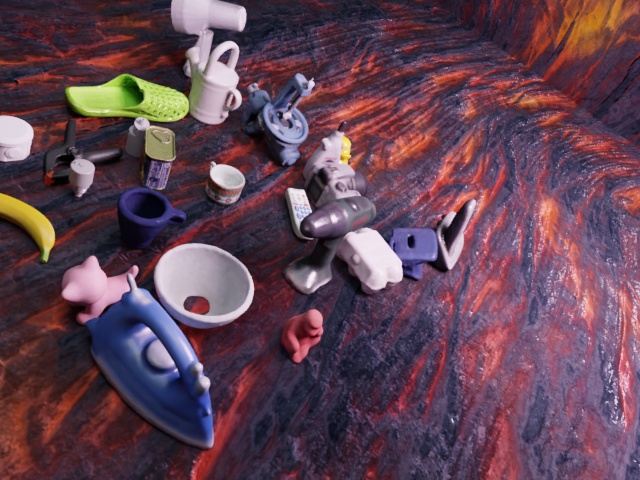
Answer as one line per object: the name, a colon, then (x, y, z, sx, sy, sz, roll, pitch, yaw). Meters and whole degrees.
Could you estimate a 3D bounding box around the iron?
iron: (-0.220, 0.170, 0.822, 0.258, 0.141, 0.119, 44, 42, 16)

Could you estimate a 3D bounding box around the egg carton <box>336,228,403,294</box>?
egg carton: (0.101, 0.041, 1.207, 0.107, 0.069, 0.150, -14, 57, -40)

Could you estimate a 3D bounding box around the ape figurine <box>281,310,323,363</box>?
ape figurine: (-0.025, 0.156, 0.993, 0.078, 0.092, 0.076, -1, 49, -32)

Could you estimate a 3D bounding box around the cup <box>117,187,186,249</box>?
cup: (-0.304, -0.029, 1.016, 0.118, 0.095, 0.091, 10, 44, -23)

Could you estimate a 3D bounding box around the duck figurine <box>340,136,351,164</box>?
duck figurine: (0.045, -0.224, 1.437, 0.078, 0.086, 0.104, -1, 49, -32)

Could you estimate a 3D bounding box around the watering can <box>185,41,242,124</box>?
watering can: (-0.249, -0.381, 1.339, 0.173, 0.194, 0.101, 27, 40, -3)

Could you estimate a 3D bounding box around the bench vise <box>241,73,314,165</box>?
bench vise: (-0.102, -0.310, 1.333, 0.207, 0.219, 0.122, 37, 40, 8)

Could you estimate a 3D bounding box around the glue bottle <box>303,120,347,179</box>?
glue bottle: (0.023, -0.210, 1.340, 0.078, 0.173, 0.037, -6, 51, -35)

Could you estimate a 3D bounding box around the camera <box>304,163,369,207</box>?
camera: (0.057, -0.119, 1.323, 0.137, 0.100, 0.143, -10, 54, -38)

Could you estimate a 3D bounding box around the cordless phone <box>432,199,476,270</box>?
cordless phone: (0.320, -0.032, 1.325, 0.094, 0.185, 0.148, 33, 40, 5)

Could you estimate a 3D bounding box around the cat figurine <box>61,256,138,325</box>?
cat figurine: (-0.338, 0.070, 0.874, 0.128, 0.117, 0.067, -14, 56, -40)

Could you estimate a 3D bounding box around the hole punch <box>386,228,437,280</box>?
hole punch: (0.200, 0.021, 1.270, 0.101, 0.091, 0.108, 19, 41, -12)

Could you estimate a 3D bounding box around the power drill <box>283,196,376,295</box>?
power drill: (0.010, 0.004, 1.082, 0.075, 0.208, 0.230, 42, 41, 15)

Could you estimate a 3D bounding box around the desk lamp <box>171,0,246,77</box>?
desk lamp: (-0.281, -0.516, 1.445, 0.203, 0.213, 0.118, 25, 40, -6)

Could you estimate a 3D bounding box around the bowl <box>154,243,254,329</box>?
bowl: (-0.202, 0.090, 0.969, 0.168, 0.074, 0.167, 17, 41, -15)
